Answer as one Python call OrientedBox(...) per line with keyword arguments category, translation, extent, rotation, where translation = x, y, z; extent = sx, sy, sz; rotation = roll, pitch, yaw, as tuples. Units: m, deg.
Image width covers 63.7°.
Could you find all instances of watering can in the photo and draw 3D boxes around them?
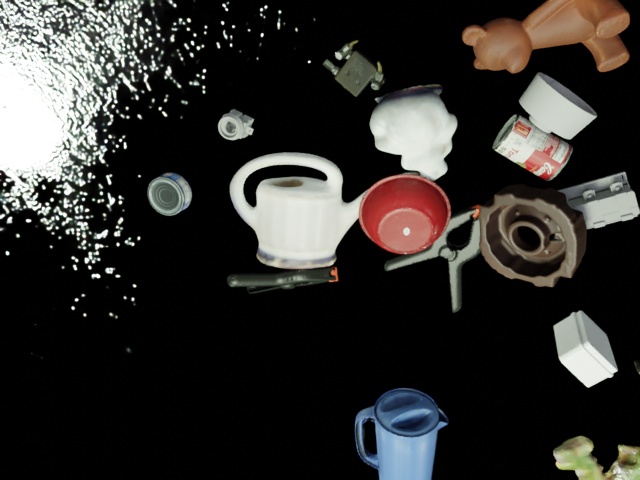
OrientedBox(category="watering can", translation=(0.003, -0.048, 0.959), extent=(0.348, 0.106, 0.220), rotation=(5, 113, 4))

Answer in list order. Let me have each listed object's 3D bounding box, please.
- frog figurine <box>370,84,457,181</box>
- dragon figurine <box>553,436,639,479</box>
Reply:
OrientedBox(category="frog figurine", translation=(0.158, -0.171, 0.854), extent=(0.137, 0.123, 0.159), rotation=(-12, 97, 1))
OrientedBox(category="dragon figurine", translation=(0.629, 0.514, 0.996), extent=(0.411, 0.124, 0.239), rotation=(25, 108, 4))
